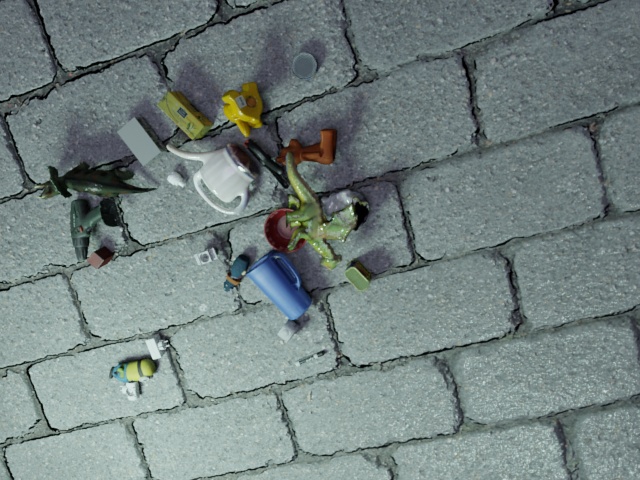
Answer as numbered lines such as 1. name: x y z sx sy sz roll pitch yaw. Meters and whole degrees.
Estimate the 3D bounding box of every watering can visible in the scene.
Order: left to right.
1. watering can: -0.359 -0.252 1.786 0.222 0.347 0.105 -39 5 14

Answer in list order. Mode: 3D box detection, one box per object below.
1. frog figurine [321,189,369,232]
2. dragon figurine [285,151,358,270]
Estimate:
1. frog figurine: 0.084 -0.107 1.766 0.124 0.160 0.135 -35 -56 -33
2. dragon figurine: 0.005 -0.085 1.695 0.124 0.243 0.404 -64 -25 -69
